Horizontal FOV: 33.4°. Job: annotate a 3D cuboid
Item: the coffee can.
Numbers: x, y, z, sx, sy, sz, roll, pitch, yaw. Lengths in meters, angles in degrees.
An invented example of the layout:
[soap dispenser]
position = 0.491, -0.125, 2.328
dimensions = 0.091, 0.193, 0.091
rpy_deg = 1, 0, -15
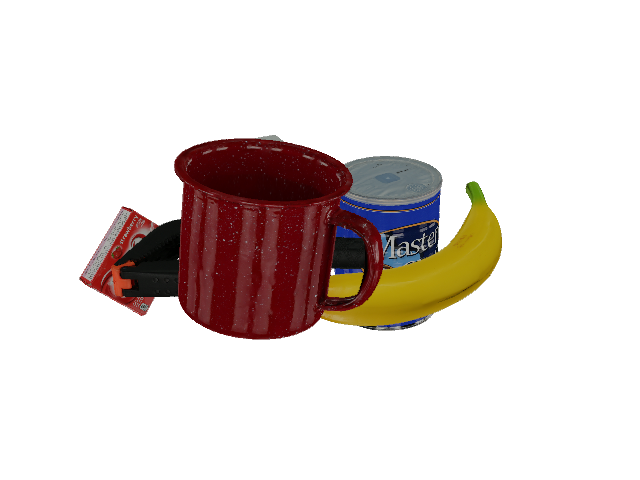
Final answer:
[coffee can]
position = 0.064, 0.002, 1.038
dimensions = 0.103, 0.140, 0.103
rpy_deg = 0, 27, 0

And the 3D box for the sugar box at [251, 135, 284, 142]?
[sugar box]
position = -0.052, -0.026, 1.252
dimensions = 0.048, 0.176, 0.093
rpy_deg = -13, 26, -21

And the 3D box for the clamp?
[clamp]
position = -0.078, -0.002, 0.895
dimensions = 0.209, 0.036, 0.165
rpy_deg = -15, 34, -21

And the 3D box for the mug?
[mug]
position = -0.022, 0.002, 0.564
dimensions = 0.117, 0.081, 0.093
rpy_deg = 15, 25, 17

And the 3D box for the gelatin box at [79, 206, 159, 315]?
[gelatin box]
position = -0.191, 0.022, 1.090
dimensions = 0.073, 0.089, 0.030
rpy_deg = 35, -9, -36

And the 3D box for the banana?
[banana]
position = 0.070, 0.021, 0.746
dimensions = 0.070, 0.037, 0.197
rpy_deg = 38, 46, 27
